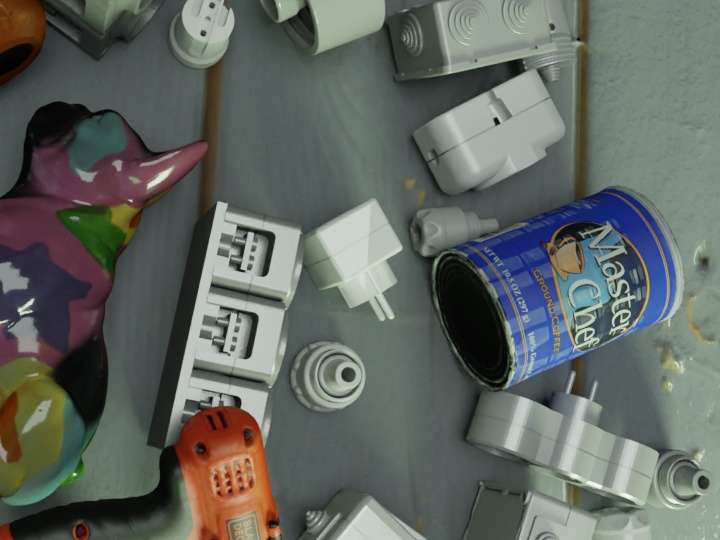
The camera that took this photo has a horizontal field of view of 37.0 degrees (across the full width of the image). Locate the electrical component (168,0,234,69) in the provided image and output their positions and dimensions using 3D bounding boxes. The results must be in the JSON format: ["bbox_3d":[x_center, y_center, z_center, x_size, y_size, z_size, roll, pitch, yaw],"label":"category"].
[{"bbox_3d":[-0.105,-0.160,0.715,0.040,0.046,0.040,2,83,-18],"label":"electrical component"}]

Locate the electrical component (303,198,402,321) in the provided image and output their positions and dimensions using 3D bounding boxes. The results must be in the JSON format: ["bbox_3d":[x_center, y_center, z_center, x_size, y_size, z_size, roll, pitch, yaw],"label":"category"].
[{"bbox_3d":[0.000,0.000,0.720,0.047,0.066,0.076,-31,94,-18],"label":"electrical component"}]

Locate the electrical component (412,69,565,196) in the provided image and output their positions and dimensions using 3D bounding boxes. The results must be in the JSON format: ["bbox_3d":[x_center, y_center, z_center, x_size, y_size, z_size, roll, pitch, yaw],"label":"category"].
[{"bbox_3d":[0.094,-0.094,0.767,0.095,0.054,0.059,-29,92,-19],"label":"electrical component"}]

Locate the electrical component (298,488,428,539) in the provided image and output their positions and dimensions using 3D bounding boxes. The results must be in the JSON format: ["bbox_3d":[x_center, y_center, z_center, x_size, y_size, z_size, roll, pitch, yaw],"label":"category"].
[{"bbox_3d":[0.006,0.183,0.700,0.096,0.062,0.061,45,73,-8],"label":"electrical component"}]

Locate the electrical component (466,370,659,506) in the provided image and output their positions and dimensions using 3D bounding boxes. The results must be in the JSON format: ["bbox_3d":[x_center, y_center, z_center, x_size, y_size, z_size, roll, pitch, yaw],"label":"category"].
[{"bbox_3d":[0.148,0.109,0.759,0.138,0.052,0.073,22,77,-12],"label":"electrical component"}]

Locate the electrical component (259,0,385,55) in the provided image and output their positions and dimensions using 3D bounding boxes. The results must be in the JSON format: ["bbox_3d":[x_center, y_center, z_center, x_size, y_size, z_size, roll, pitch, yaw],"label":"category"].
[{"bbox_3d":[-0.037,-0.195,0.712,0.060,0.108,0.108,-29,93,-12],"label":"electrical component"}]

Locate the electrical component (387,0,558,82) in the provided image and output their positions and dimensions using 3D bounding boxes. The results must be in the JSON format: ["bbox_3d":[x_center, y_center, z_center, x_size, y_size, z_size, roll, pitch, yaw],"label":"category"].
[{"bbox_3d":[0.075,-0.165,0.747,0.100,0.100,0.048,-16,101,-19],"label":"electrical component"}]

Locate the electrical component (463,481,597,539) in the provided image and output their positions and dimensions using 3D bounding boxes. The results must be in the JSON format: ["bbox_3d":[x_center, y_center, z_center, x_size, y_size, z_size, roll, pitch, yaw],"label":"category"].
[{"bbox_3d":[0.115,0.182,0.717,0.061,0.096,0.061,24,77,-14],"label":"electrical component"}]

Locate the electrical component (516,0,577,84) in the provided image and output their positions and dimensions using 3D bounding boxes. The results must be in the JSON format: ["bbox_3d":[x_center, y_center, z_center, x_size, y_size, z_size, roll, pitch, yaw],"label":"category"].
[{"bbox_3d":[0.132,-0.177,0.795,0.043,0.043,0.081,-15,88,-19],"label":"electrical component"}]

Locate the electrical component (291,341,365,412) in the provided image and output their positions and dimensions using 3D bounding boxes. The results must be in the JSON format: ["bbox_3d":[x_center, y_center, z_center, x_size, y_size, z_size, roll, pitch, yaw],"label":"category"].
[{"bbox_3d":[-0.017,0.070,0.707,0.048,0.062,0.048,2,83,-17],"label":"electrical component"}]

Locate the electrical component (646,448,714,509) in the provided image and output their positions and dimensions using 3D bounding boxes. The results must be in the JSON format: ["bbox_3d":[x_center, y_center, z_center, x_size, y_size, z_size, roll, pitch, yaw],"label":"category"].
[{"bbox_3d":[0.229,0.151,0.775,0.043,0.062,0.043,2,82,-18],"label":"electrical component"}]

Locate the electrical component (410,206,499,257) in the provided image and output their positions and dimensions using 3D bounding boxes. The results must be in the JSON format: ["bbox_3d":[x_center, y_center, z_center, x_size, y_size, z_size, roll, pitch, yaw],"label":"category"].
[{"bbox_3d":[0.069,-0.028,0.761,0.061,0.035,0.035,-6,85,-20],"label":"electrical component"}]

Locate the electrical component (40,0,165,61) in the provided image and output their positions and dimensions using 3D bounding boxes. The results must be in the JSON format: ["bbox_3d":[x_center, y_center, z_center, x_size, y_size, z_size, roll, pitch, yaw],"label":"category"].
[{"bbox_3d":[-0.146,-0.196,0.652,0.062,0.150,0.089,37,74,-9],"label":"electrical component"}]

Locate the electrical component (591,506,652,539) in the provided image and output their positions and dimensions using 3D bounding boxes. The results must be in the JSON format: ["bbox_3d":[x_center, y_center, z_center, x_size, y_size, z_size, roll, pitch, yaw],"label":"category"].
[{"bbox_3d":[0.187,0.202,0.766,0.043,0.043,0.062,-4,86,-18],"label":"electrical component"}]

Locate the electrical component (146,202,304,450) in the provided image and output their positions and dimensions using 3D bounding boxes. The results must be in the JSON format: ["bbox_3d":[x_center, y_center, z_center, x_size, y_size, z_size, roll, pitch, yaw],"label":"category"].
[{"bbox_3d":[-0.082,0.043,0.675,0.062,0.089,0.150,14,79,-16],"label":"electrical component"}]
